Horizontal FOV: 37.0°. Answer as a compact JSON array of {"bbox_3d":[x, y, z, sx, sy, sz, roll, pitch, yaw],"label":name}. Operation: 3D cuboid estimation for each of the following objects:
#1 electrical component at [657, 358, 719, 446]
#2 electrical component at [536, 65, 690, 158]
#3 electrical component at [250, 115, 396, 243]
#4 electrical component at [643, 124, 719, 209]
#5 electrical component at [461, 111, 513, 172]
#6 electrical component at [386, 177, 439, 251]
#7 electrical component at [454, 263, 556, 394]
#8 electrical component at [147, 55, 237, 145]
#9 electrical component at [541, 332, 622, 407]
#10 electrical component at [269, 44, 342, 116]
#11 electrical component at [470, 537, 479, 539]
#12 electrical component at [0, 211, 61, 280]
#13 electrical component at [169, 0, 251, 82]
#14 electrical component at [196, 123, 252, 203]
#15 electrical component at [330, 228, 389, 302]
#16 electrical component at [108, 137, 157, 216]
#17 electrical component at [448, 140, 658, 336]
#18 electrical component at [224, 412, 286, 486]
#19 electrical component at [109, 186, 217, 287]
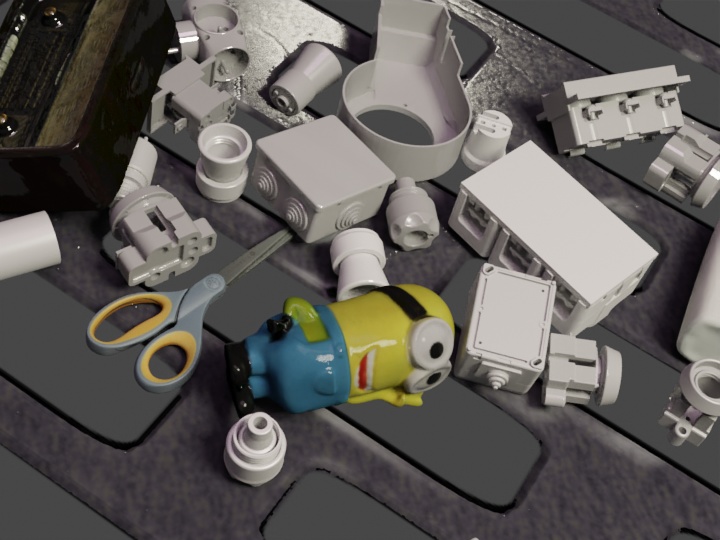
[{"bbox_3d":[0.269,0.101,0.848,0.048,0.055,0.066,31,55,11],"label":"electrical component"},{"bbox_3d":[0.241,-0.149,1.014,0.121,0.079,0.063,-12,87,-19],"label":"electrical component"},{"bbox_3d":[-0.034,-0.077,0.912,0.100,0.048,0.099,-25,60,-36],"label":"electrical component"},{"bbox_3d":[0.308,-0.093,0.997,0.057,0.058,0.078,36,55,18],"label":"electrical component"},{"bbox_3d":[0.117,-0.117,0.981,0.040,0.046,0.040,6,54,-8],"label":"electrical component"},{"bbox_3d":[0.043,-0.051,0.920,0.043,0.043,0.062,0,53,-12],"label":"electrical component"},{"bbox_3d":[0.112,0.054,0.851,0.062,0.061,0.096,15,61,0],"label":"electrical component"},{"bbox_3d":[-0.149,-0.148,0.953,0.064,0.042,0.081,39,57,12],"label":"electrical component"},{"bbox_3d":[0.175,0.081,0.850,0.055,0.048,0.066,8,53,3],"label":"electrical component"},{"bbox_3d":[-0.053,-0.173,0.991,0.044,0.044,0.065,34,60,13],"label":"electrical component"},{"bbox_3d":[0.099,0.222,0.730,0.076,0.047,0.083,-26,63,-27],"label":"electrical component"},{"bbox_3d":[-0.277,-0.014,0.828,0.081,0.043,0.043,-18,60,-22],"label":"electrical component"},{"bbox_3d":[-0.151,-0.214,0.997,0.079,0.044,0.077,-14,58,-21],"label":"electrical component"},{"bbox_3d":[-0.116,-0.090,0.908,0.045,0.055,0.045,6,54,-8],"label":"electrical component"},{"bbox_3d":[0.000,0.000,0.873,0.045,0.045,0.055,-1,54,-12],"label":"electrical component"},{"bbox_3d":[-0.194,-0.076,0.891,0.040,0.040,0.078,9,53,-5],"label":"electrical component"},{"bbox_3d":[0.160,-0.025,0.913,0.089,0.061,0.150,-32,66,-29],"label":"electrical component"},{"bbox_3d":[-0.073,0.122,0.758,0.043,0.062,0.043,6,54,-8],"label":"electrical component"},{"bbox_3d":[-0.163,-0.029,0.854,0.078,0.058,0.057,-26,66,-27],"label":"electrical component"}]
